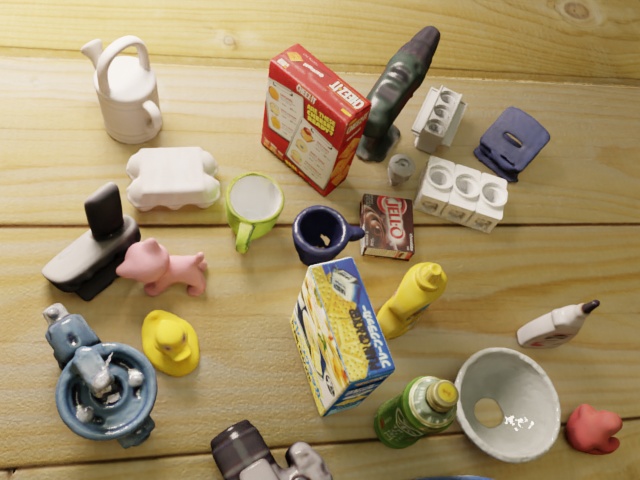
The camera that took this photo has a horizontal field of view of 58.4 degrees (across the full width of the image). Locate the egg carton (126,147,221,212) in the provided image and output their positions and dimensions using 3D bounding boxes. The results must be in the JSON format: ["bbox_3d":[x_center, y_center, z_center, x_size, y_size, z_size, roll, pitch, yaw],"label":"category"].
[{"bbox_3d":[-0.243,-0.100,0.951,0.150,0.069,0.107,-5,64,-13],"label":"egg carton"}]

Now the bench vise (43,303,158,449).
[{"bbox_3d":[-0.298,0.165,0.717,0.207,0.219,0.122,32,62,7],"label":"bench vise"}]

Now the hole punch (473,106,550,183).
[{"bbox_3d":[0.369,-0.183,1.101,0.108,0.091,0.101,41,63,11],"label":"hole punch"}]

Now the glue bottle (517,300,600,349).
[{"bbox_3d":[0.381,0.128,0.895,0.078,0.173,0.037,-1,63,-11],"label":"glue bottle"}]

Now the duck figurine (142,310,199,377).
[{"bbox_3d":[-0.216,0.140,0.822,0.078,0.086,0.104,-31,72,-23],"label":"duck figurine"}]

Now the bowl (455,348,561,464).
[{"bbox_3d":[0.269,0.253,0.865,0.167,0.074,0.167,5,62,-9],"label":"bowl"}]

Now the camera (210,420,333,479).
[{"bbox_3d":[-0.073,0.302,0.758,0.143,0.101,0.136,-26,71,-22],"label":"camera"}]

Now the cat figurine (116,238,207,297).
[{"bbox_3d":[-0.233,0.036,0.855,0.128,0.117,0.067,-3,63,-12],"label":"cat figurine"}]

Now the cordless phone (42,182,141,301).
[{"bbox_3d":[-0.333,-0.005,0.818,0.094,0.185,0.148,37,62,9],"label":"cordless phone"}]

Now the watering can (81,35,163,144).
[{"bbox_3d":[-0.326,-0.259,0.946,0.173,0.194,0.101,24,61,2],"label":"watering can"}]

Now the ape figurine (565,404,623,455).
[{"bbox_3d":[0.422,0.285,0.868,0.076,0.092,0.077,-9,65,-15],"label":"ape figurine"}]

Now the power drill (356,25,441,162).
[{"bbox_3d":[0.126,-0.244,1.018,0.075,0.208,0.230,31,62,6],"label":"power drill"}]

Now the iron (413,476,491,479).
[{"bbox_3d":[0.153,0.367,0.745,0.258,0.141,0.118,3,62,-10],"label":"iron"}]

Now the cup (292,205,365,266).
[{"bbox_3d":[0.009,0.003,0.932,0.118,0.095,0.091,-1,63,-11],"label":"cup"}]
